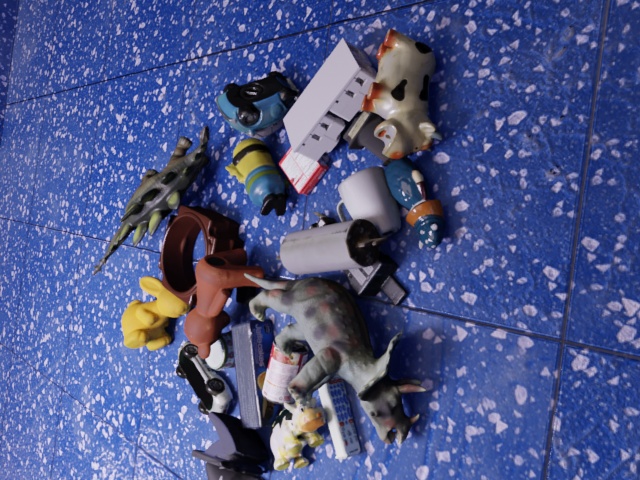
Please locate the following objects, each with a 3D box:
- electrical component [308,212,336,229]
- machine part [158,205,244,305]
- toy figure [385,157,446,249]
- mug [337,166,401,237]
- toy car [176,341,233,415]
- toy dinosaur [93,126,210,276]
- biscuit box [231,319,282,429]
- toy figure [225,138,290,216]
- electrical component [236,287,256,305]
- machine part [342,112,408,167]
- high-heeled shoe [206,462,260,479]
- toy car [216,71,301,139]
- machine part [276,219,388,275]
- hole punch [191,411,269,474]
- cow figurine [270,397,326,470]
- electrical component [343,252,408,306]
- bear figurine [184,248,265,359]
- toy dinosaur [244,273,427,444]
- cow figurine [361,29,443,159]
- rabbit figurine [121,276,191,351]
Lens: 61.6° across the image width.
[{"bbox_3d":[-0.002,-0.001,0.977,0.078,0.045,0.102,35,114,10],"label":"electrical component"},{"bbox_3d":[-0.272,0.034,1.197,0.201,0.087,0.201,24,100,43],"label":"machine part"},{"bbox_3d":[0.152,-0.057,0.825,0.058,0.064,0.154,-25,68,-1],"label":"toy figure"},{"bbox_3d":[0.078,-0.049,0.881,0.109,0.081,0.107,-34,72,31],"label":"mug"},{"bbox_3d":[-0.256,0.301,1.171,0.202,0.056,0.073,41,119,40],"label":"toy car"},{"bbox_3d":[-0.390,-0.087,1.244,0.471,0.105,0.199,-44,19,29],"label":"toy dinosaur"},{"bbox_3d":[-0.123,0.257,1.045,0.063,0.059,0.202,-21,72,41],"label":"biscuit box"},{"bbox_3d":[-0.117,-0.128,1.075,0.089,0.082,0.180,-46,51,16],"label":"toy figure"},{"bbox_3d":[-0.155,0.104,1.120,0.094,0.021,0.063,-1,84,43],"label":"electrical component"},{"bbox_3d":[0.095,-0.170,0.909,0.084,0.039,0.139,-54,50,13],"label":"machine part"},{"bbox_3d":[-0.123,0.460,0.989,0.249,0.086,0.145,30,126,24],"label":"high-heeled shoe"},{"bbox_3d":[-0.119,-0.259,1.070,0.109,0.162,0.102,55,163,34],"label":"toy car"},{"bbox_3d":[0.014,0.013,0.872,0.243,0.079,0.079,-11,77,48],"label":"machine part"},{"bbox_3d":[-0.163,0.390,1.026,0.116,0.142,0.092,6,66,35],"label":"hole punch"},{"bbox_3d":[-0.039,0.322,0.937,0.167,0.068,0.098,-65,34,36],"label":"cow figurine"},{"bbox_3d":[0.087,0.058,0.880,0.074,0.047,0.119,-54,51,25],"label":"electrical component"},{"bbox_3d":[-0.200,0.128,1.076,0.120,0.132,0.195,36,123,49],"label":"bear figurine"},{"bbox_3d":[0.011,0.140,0.877,0.192,0.131,0.405,-31,53,-3],"label":"toy dinosaur"},{"bbox_3d":[0.133,-0.215,0.833,0.085,0.127,0.195,118,167,-76],"label":"cow figurine"},{"bbox_3d":[-0.378,0.166,1.285,0.173,0.121,0.162,-32,54,21],"label":"rabbit figurine"}]
